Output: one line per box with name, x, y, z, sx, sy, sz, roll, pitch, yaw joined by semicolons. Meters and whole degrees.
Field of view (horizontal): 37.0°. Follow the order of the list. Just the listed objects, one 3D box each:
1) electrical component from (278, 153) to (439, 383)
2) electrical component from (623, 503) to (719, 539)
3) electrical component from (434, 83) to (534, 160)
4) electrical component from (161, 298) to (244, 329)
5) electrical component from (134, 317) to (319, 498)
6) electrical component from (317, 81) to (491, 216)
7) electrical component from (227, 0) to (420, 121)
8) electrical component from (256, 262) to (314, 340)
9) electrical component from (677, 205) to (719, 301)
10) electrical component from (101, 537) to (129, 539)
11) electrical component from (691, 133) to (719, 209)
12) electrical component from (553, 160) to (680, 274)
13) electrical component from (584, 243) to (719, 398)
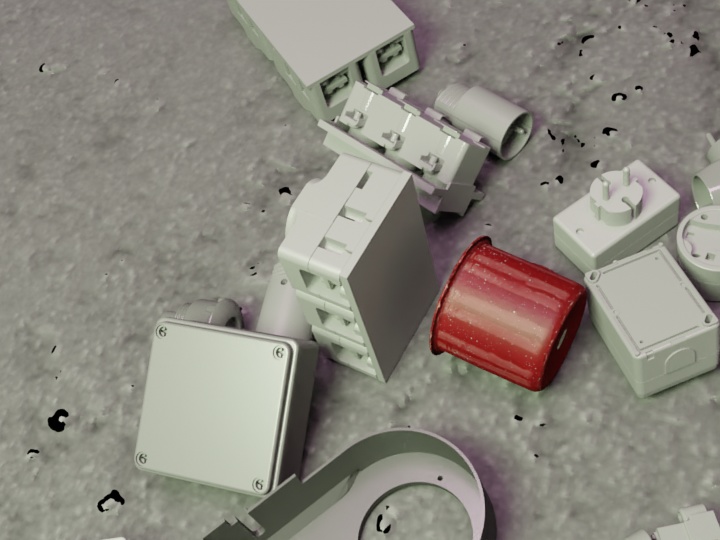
electrical component;0.000;0.000;0.759;0.062;0.150;0.089;21;65;23
electrical component;0.195;0.180;0.661;0.055;0.048;0.066;-11;56;-2
electrical component;0.097;-0.127;0.882;0.081;0.043;0.043;35;71;29
electrical component;-0.124;0.043;0.826;0.062;0.048;0.048;6;59;26
electrical component;-0.093;0.094;0.754;0.109;0.056;0.108;8;89;18
electrical component;0.038;-0.099;0.855;0.121;0.079;0.063;34;109;30
electrical component;-0.039;-0.224;0.967;0.105;0.060;0.186;-31;56;-7
electrical component;-0.051;0.025;0.820;0.043;0.043;0.081;3;58;15
electrical component;0.254;-0.010;0.767;0.055;0.047;0.055;-6;57;10
electrical component;-0.180;0.217;0.717;0.096;0.061;0.061;-10;56;7
electrical component;0.286;-0.076;0.804;0.077;0.044;0.079;-18;56;1
electrical component;0.188;-0.047;0.789;0.083;0.075;0.047;-34;57;-9
electrical component;0.200;0.032;0.749;0.062;0.061;0.096;-22;48;-1
